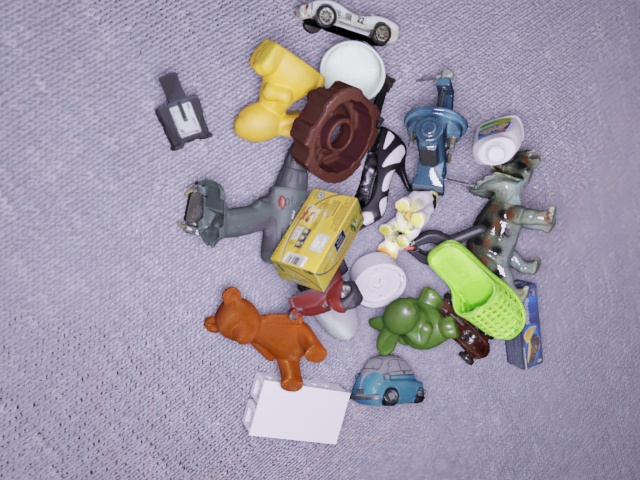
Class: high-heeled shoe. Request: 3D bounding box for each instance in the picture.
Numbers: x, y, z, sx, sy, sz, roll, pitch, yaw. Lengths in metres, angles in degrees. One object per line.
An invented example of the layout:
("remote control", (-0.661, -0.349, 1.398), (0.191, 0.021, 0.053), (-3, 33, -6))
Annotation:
("high-heeled shoe", (0.079, -0.110, 1.046), (0.249, 0.086, 0.145), (-34, 102, -19))

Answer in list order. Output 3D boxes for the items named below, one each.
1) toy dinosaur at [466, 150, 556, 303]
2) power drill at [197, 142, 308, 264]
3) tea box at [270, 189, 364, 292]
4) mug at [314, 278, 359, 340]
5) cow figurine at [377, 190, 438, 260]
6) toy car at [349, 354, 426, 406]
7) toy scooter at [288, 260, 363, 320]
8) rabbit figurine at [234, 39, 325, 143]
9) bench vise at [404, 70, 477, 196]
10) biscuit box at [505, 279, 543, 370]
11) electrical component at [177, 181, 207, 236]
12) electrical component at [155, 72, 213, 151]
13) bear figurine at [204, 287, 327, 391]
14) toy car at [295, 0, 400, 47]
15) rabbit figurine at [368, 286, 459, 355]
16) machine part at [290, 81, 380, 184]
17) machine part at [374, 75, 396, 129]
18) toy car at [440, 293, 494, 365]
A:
("toy dinosaur", (0.390, 0.002, 1.170), (0.131, 0.192, 0.404), (-12, 121, -58))
("power drill", (-0.111, -0.068, 0.949), (0.207, 0.086, 0.231), (-6, 105, -48))
("tea box", (-0.002, -0.003, 0.957), (0.169, 0.098, 0.068), (-58, 148, -26))
("mug", (0.035, 0.136, 1.063), (0.107, 0.081, 0.109), (62, 40, -26))
("cow figurine", (0.173, -0.031, 1.075), (0.068, 0.167, 0.098), (42, 50, 13))
("toy car", (0.142, 0.288, 1.111), (0.161, 0.109, 0.103), (5, 77, -33))
("toy scooter", (-0.005, 0.085, 0.993), (0.135, 0.184, 0.075), (-28, 123, 4))
("rabbit figurine", (-0.080, -0.245, 0.954), (0.162, 0.122, 0.173), (31, 98, -33))
("bench vise", (0.235, -0.215, 1.059), (0.223, 0.129, 0.240), (38, 61, -57))
("biscuit box", (0.475, 0.197, 1.266), (0.059, 0.063, 0.202), (-15, 103, -23))
("electrical component", (-0.208, -0.050, 0.941), (0.078, 0.045, 0.102), (18, 89, -23))
("electrical component", (-0.238, -0.216, 0.905), (0.075, 0.048, 0.119), (-29, 107, -18))
("bear figurine", (-0.103, 0.174, 0.973), (0.195, 0.132, 0.120), (27, 111, -31))
("toy car", (0.051, -0.400, 0.996), (0.202, 0.074, 0.056), (7, 97, -25))
("rabbit figurine", (0.174, 0.158, 1.088), (0.159, 0.121, 0.170), (-29, 148, 22))
("machine part", (0.026, -0.187, 0.944), (0.179, 0.056, 0.179), (-27, 135, -31))
("machine part", (0.110, -0.253, 1.046), (0.039, 0.084, 0.139), (18, 80, -2))
("toy car", (0.312, 0.199, 1.196), (0.089, 0.053, 0.202), (-47, 114, -1))
